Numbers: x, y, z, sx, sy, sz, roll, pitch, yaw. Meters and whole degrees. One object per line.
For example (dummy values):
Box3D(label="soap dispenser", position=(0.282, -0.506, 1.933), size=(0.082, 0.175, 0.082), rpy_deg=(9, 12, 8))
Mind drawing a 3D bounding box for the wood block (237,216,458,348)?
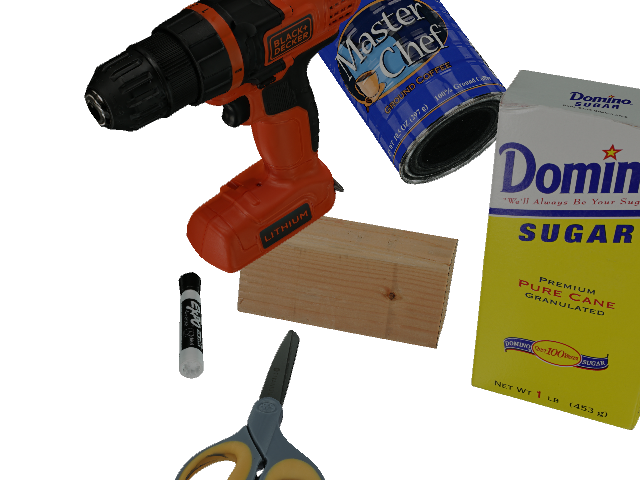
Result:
Box3D(label="wood block", position=(0.028, 0.036, 1.091), size=(0.206, 0.091, 0.090), rpy_deg=(10, 22, 10))

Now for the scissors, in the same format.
Box3D(label="scissors", position=(-0.018, 0.115, 0.644), size=(0.096, 0.016, 0.201), rpy_deg=(15, 30, 20))

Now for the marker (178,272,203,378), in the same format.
Box3D(label="marker", position=(-0.104, 0.064, 0.855), size=(0.020, 0.020, 0.121), rpy_deg=(0, 33, -7))

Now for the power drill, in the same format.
Box3D(label="power drill", position=(-0.051, -0.068, 0.650), size=(0.184, 0.188, 0.057), rpy_deg=(-33, 57, -26))

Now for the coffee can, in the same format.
Box3D(label="coffee can", position=(0.069, -0.129, 0.819), size=(0.102, 0.140, 0.103), rpy_deg=(-27, -22, -12))

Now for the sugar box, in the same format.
Box3D(label="sugar box", position=(0.132, 0.008, 0.545), size=(0.093, 0.176, 0.048), rpy_deg=(13, 36, 21))
